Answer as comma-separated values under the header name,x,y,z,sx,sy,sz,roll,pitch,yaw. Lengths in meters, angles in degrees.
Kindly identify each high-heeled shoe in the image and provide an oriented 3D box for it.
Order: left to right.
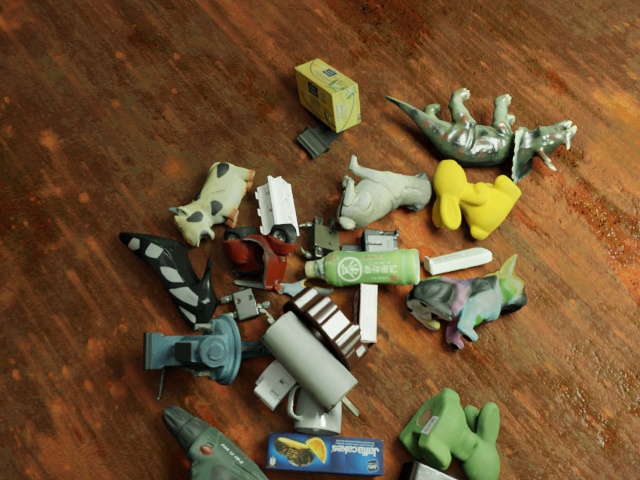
name,x,y,z,sx,sy,sz,roll,pitch,yaw
high-heeled shoe,-0.305,0.076,1.054,0.249,0.086,0.145,17,95,21

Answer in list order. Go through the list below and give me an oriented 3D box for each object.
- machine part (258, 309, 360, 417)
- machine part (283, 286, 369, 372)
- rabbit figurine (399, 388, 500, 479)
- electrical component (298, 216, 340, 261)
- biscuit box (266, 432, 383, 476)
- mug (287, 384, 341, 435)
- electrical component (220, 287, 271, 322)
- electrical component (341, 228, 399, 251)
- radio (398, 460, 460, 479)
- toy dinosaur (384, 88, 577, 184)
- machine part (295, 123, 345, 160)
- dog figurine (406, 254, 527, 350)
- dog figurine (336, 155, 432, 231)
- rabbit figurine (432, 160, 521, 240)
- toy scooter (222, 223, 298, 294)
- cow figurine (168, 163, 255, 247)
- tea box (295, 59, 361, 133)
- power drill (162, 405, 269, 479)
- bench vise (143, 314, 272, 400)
name,x,y,z,sx,sy,sz,roll,pitch,yaw
machine part,-0.020,0.206,0.916,0.079,0.079,0.243,-41,75,-20
machine part,0.007,0.161,0.971,0.056,0.179,0.179,-40,75,-22
rabbit figurine,0.251,0.358,0.955,0.170,0.121,0.159,43,61,-6
electrical component,-0.002,-0.002,1.115,0.078,0.045,0.102,11,62,-33
biscuit box,0.008,0.374,0.937,0.203,0.059,0.063,5,66,-3
mug,-0.011,0.285,0.959,0.109,0.081,0.107,24,56,-26
electrical component,-0.145,0.123,1.049,0.094,0.021,0.063,-16,75,-1
electrical component,0.105,0.016,1.112,0.119,0.047,0.075,4,65,-5
radio,0.238,0.444,0.886,0.230,0.131,0.073,24,67,5
toy dinosaur,0.345,-0.228,1.210,0.405,0.131,0.192,3,65,3
machine part,0.016,-0.245,1.225,0.139,0.039,0.084,-36,71,-17
dog figurine,0.301,0.100,1.063,0.192,0.108,0.219,39,64,15
dog figurine,0.138,-0.076,1.118,0.191,0.121,0.172,14,70,-3
rabbit figurine,0.304,-0.090,1.139,0.173,0.122,0.162,39,90,-10
toy scooter,-0.116,0.038,1.045,0.184,0.075,0.135,-2,95,36
cow figurine,-0.225,-0.074,1.104,0.127,0.085,0.195,22,68,-1
tea box,0.016,-0.323,1.196,0.068,0.098,0.170,-27,44,-16
power drill,-0.207,0.372,0.856,0.232,0.207,0.086,31,99,11
bench vise,-0.183,0.198,0.958,0.240,0.224,0.129,5,67,-36
